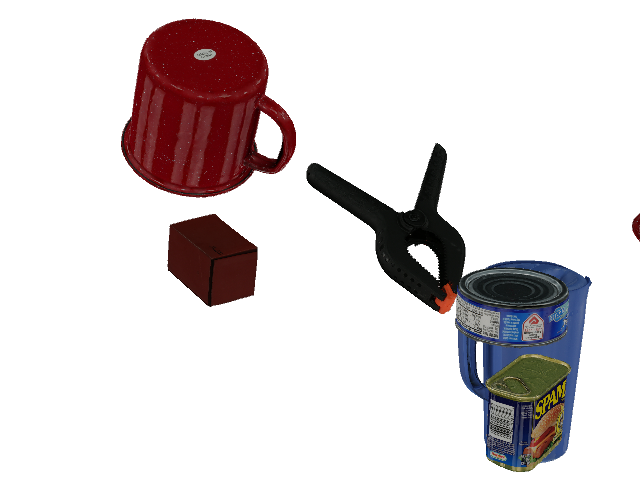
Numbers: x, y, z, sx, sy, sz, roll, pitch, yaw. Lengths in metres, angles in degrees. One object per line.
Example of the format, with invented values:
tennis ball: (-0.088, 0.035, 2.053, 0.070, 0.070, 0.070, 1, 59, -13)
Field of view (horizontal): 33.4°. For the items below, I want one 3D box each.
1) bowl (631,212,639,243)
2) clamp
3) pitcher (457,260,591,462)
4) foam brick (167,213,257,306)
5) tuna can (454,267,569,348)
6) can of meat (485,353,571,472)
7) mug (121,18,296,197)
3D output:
bowl: (0.415, 0.015, 1.146, 0.162, 0.055, 0.162, -1, 26, 0)
clamp: (0.082, -0.016, 1.110, 0.164, 0.210, 0.036, -6, -36, -15)
pitcher: (0.257, 0.155, 1.352, 0.149, 0.243, 0.144, 5, 16, 18)
foam brick: (-0.102, 0.018, 1.002, 0.052, 0.051, 0.078, -14, 34, -34)
tuna can: (0.147, 0.050, 0.816, 0.086, 0.034, 0.086, 0, 19, 0)
can of meat: (0.207, 0.172, 1.070, 0.058, 0.084, 0.101, 13, 22, 34)
mug: (-0.069, -0.083, 0.693, 0.117, 0.082, 0.093, 28, 48, 9)
